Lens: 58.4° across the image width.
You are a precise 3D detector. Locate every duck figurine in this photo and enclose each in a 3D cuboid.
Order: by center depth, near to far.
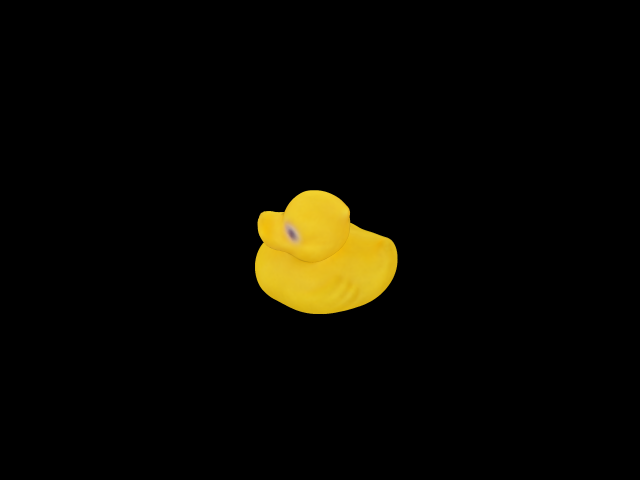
[{"bbox_3d":[0.004,0.001,0.400,0.104,0.086,0.077,3,56,2],"label":"duck figurine"}]
